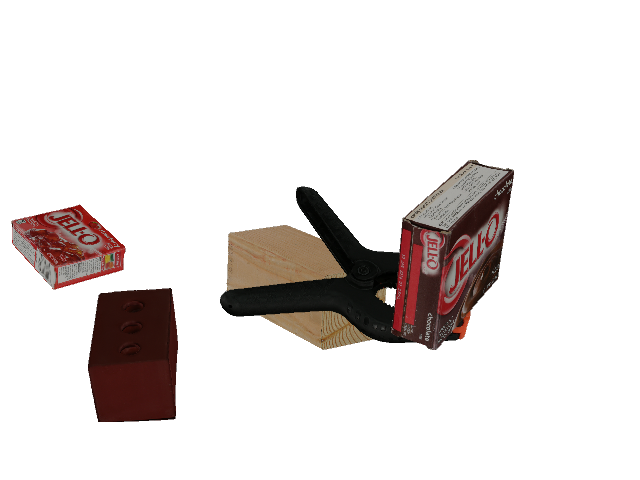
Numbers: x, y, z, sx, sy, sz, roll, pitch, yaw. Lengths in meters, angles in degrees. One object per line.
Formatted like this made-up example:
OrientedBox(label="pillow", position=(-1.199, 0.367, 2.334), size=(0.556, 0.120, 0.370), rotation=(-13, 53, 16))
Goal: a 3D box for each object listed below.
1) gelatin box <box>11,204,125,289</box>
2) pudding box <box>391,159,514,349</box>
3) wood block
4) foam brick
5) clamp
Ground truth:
OrientedBox(label="gelatin box", position=(-0.236, 0.004, 0.998), size=(0.073, 0.030, 0.089), rotation=(-16, 40, -36))
OrientedBox(label="pudding box", position=(0.090, 0.007, 0.722), size=(0.039, 0.090, 0.113), rotation=(18, 33, 22))
OrientedBox(label="wood block", position=(-0.021, 0.051, 1.278), size=(0.090, 0.090, 0.206), rotation=(-8, 18, -35))
OrientedBox(label="foam brick", position=(-0.124, 0.077, 0.718), size=(0.053, 0.051, 0.078), rotation=(-4, 35, -4))
OrientedBox(label="clamp", position=(0.027, 0.043, 0.944), size=(0.210, 0.036, 0.164), rotation=(27, 52, 18))
